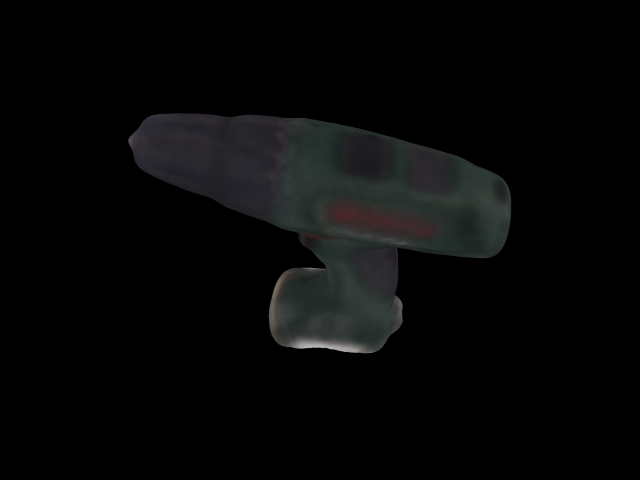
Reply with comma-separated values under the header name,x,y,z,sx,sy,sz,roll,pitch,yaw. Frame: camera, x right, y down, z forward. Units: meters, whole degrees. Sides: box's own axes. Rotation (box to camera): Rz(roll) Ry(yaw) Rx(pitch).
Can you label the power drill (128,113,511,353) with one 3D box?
name,x,y,z,sx,sy,sz,roll,pitch,yaw
power drill,0.004,0.001,0.400,0.229,0.208,0.075,3,55,2
